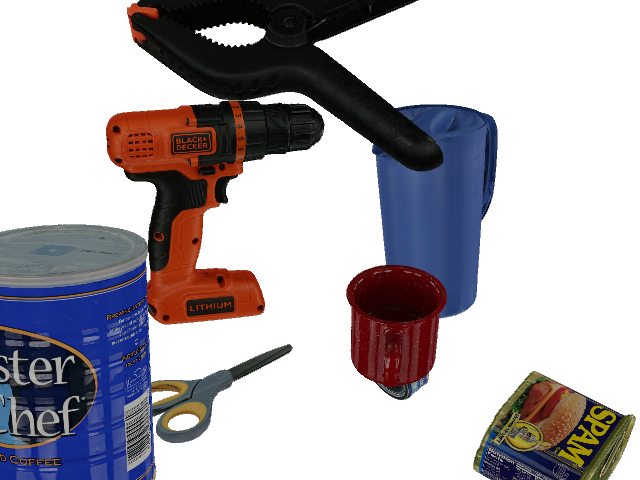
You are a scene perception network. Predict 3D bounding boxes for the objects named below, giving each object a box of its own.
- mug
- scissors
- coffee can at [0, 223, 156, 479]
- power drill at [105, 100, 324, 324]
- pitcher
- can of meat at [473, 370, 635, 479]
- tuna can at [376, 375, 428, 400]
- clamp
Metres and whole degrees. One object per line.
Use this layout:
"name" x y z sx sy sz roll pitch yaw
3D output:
"mug" 0.069 0.089 0.997 0.093 0.081 0.117 2 34 2
"scissors" -0.094 0.147 1.033 0.201 0.016 0.096 -11 32 -28
"coffee can" -0.146 0.071 0.600 0.103 0.140 0.103 0 15 0
"power drill" -0.086 -0.027 0.916 0.184 0.188 0.057 -5 19 -14
"pitcher" 0.141 -0.038 1.281 0.149 0.243 0.145 -1 24 6
"can of meat" 0.175 0.153 0.801 0.084 0.057 0.101 26 41 26
"tuna can" 0.086 0.147 1.271 0.033 0.086 0.086 -36 17 -26
"clamp" -0.014 -0.114 0.650 0.210 0.164 0.036 1 -32 1
